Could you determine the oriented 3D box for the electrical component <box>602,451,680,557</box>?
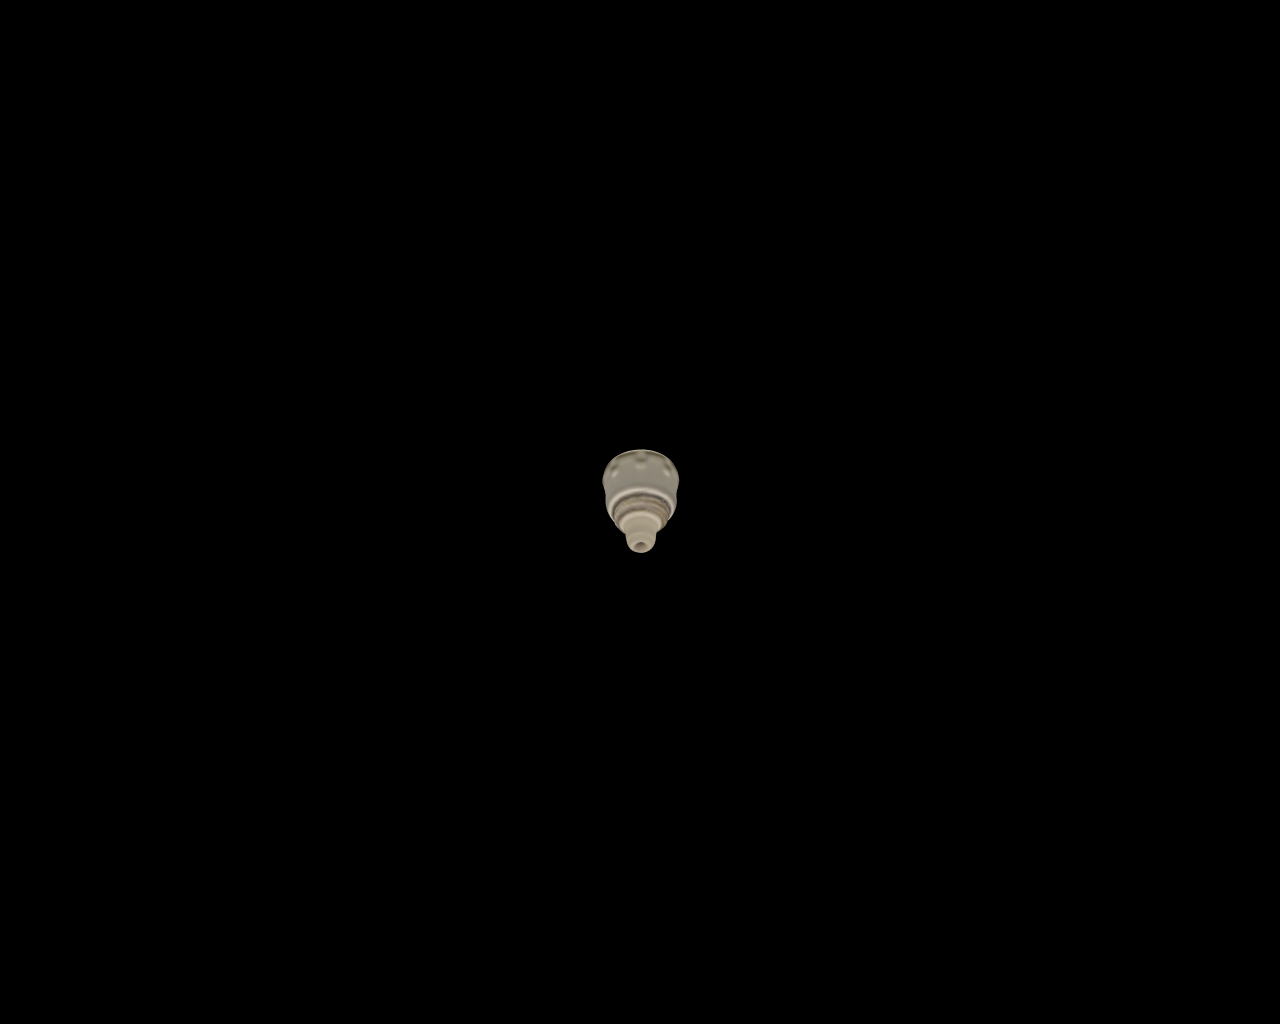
[{"bbox_3d":[0.001,-0.003,0.650,0.048,0.062,0.048,0,-39,0],"label":"electrical component"}]
